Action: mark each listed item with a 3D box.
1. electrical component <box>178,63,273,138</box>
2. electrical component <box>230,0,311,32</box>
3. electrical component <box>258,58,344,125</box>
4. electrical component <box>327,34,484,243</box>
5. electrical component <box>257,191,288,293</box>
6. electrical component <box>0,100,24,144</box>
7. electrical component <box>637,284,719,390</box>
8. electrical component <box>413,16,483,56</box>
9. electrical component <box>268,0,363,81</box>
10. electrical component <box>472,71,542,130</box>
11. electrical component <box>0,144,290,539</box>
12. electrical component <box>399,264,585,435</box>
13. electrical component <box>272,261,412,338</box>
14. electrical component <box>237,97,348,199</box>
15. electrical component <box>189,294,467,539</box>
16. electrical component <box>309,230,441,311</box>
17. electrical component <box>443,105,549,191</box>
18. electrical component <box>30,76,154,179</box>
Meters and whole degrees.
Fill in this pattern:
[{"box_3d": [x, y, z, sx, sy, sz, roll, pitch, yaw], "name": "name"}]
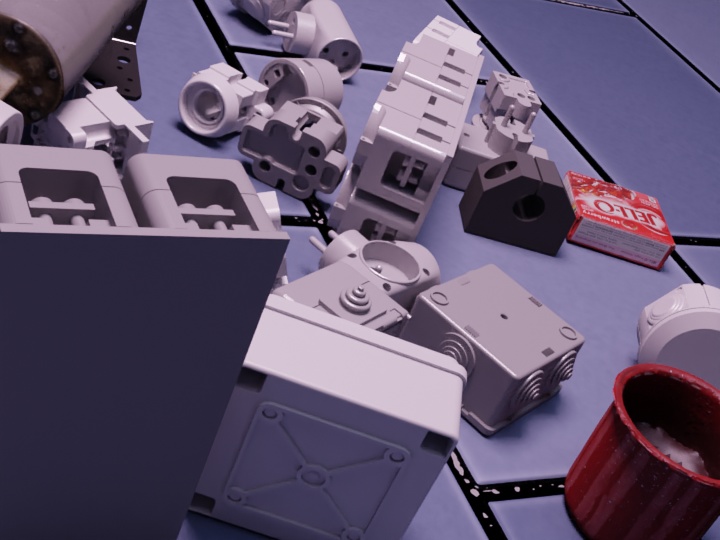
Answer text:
[{"box_3d": [-0.106, -0.127, 0.814, 0.066, 0.048, 0.055, 31, 27, 11], "name": "electrical component"}, {"box_3d": [-0.078, -0.264, 0.991, 0.051, 0.080, 0.080, 41, 37, 15], "name": "electrical component"}, {"box_3d": [-0.047, -0.143, 0.865, 0.055, 0.055, 0.047, 40, 34, 24], "name": "electrical component"}, {"box_3d": [0.033, -0.091, 0.792, 0.060, 0.105, 0.186, 23, 33, -1], "name": "electrical component"}, {"box_3d": [-0.075, -0.007, 0.644, 0.057, 0.078, 0.058, -8, 41, -8], "name": "electrical component"}, {"box_3d": [-0.222, -0.049, 0.583, 0.060, 0.108, 0.108, 26, 33, -8], "name": "electrical component"}, {"box_3d": [0.229, 0.053, 0.735, 0.080, 0.080, 0.051, 21, 28, -3], "name": "electrical component"}, {"box_3d": [0.079, -0.196, 1.015, 0.056, 0.050, 0.089, 27, 34, 5], "name": "electrical component"}, {"box_3d": [-0.044, -0.211, 0.968, 0.079, 0.043, 0.077, 6, 37, -24], "name": "electrical component"}, {"box_3d": [0.129, -0.140, 0.963, 0.048, 0.055, 0.066, 11, 36, -19], "name": "electrical component"}, {"box_3d": [-0.114, 0.040, 0.448, 0.105, 0.186, 0.060, 1, 40, -30], "name": "electrical component"}, {"box_3d": [0.082, 0.046, 0.682, 0.100, 0.048, 0.100, 41, 37, 24], "name": "electrical component"}, {"box_3d": [-0.022, 0.040, 0.585, 0.061, 0.096, 0.062, 39, 36, 22], "name": "electrical component"}, {"box_3d": [-0.043, -0.093, 0.794, 0.078, 0.058, 0.057, 25, 36, 4], "name": "electrical component"}, {"box_3d": [-0.018, 0.080, 0.521, 0.109, 0.108, 0.056, 20, 36, -6], "name": "electrical component"}, {"box_3d": [0.000, 0.000, 0.700, 0.079, 0.044, 0.077, 42, 37, 25], "name": "electrical component"}, {"box_3d": [0.119, -0.100, 0.884, 0.083, 0.075, 0.047, 17, 34, -10], "name": "electrical component"}, {"box_3d": [-0.180, -0.089, 0.719, 0.064, 0.042, 0.081, -19, 51, -43], "name": "electrical component"}]
